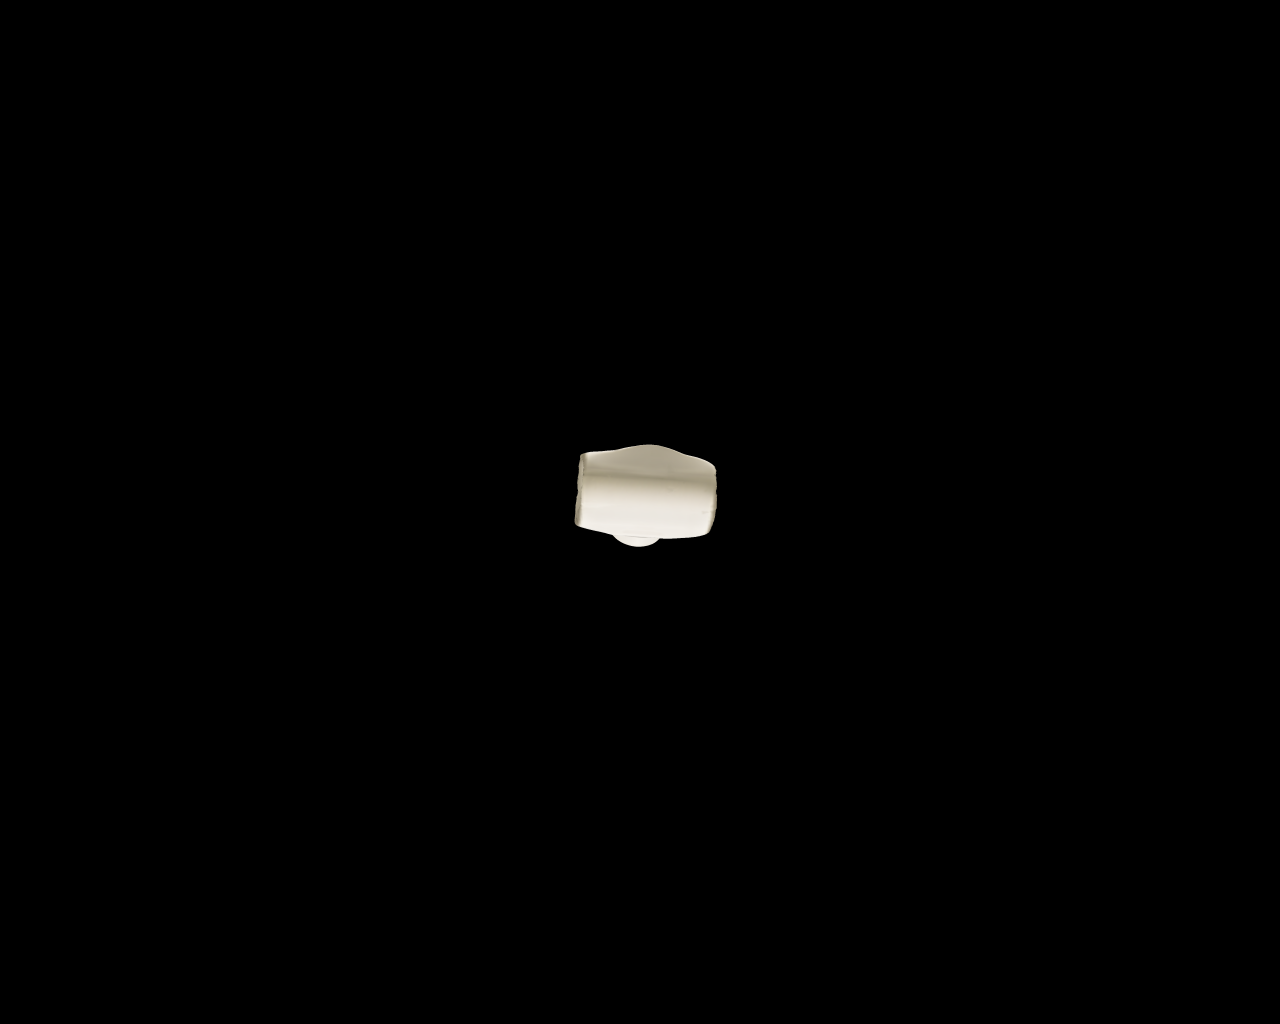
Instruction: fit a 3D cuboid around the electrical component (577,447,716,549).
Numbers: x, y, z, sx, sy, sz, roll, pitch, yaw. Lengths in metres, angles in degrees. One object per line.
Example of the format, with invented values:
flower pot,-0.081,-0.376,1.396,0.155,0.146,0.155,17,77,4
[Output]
electrical component,0.001,-0.003,0.650,0.077,0.043,0.079,4,-28,-7
